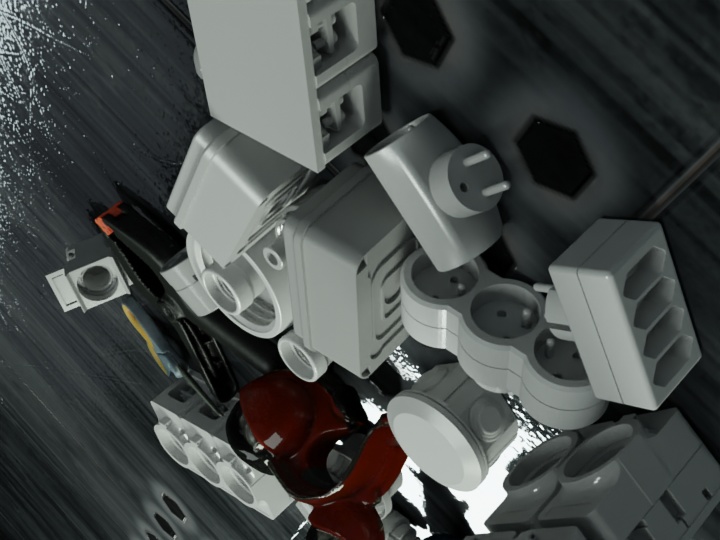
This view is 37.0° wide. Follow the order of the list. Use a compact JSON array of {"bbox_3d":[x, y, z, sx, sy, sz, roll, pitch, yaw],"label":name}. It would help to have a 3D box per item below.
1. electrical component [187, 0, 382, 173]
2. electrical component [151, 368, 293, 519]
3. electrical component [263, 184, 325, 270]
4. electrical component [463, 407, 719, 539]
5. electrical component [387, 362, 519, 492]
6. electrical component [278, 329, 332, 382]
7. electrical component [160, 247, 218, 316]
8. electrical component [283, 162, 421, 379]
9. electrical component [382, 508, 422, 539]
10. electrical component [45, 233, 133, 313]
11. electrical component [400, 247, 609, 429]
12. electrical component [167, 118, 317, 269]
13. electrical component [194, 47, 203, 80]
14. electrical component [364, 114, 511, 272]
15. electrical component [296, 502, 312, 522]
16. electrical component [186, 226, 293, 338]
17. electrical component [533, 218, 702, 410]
[{"bbox_3d":[-0.040,-0.141,0.572,0.089,0.062,0.150,30,145,31],"label":"electrical component"},{"bbox_3d":[-0.128,0.167,1.033,0.150,0.062,0.089,19,138,42],"label":"electrical component"},{"bbox_3d":[-0.035,-0.024,0.696,0.043,0.062,0.043,34,146,27],"label":"electrical component"},{"bbox_3d":[0.103,0.155,0.586,0.060,0.186,0.105,53,150,-4],"label":"electrical component"},{"bbox_3d":[0.062,0.104,0.720,0.080,0.051,0.080,34,146,26],"label":"electrical component"},{"bbox_3d":[-0.031,0.053,0.792,0.040,0.046,0.040,34,146,26],"label":"electrical component"},{"bbox_3d":[-0.122,0.004,0.853,0.047,0.055,0.055,55,150,-14],"label":"electrical component"},{"bbox_3d":[0.000,0.000,0.661,0.057,0.078,0.113,30,144,27],"label":"electrical component"},{"bbox_3d":[0.030,0.228,0.912,0.078,0.040,0.040,29,144,32],"label":"electrical component"},{"bbox_3d":[-0.244,0.000,0.992,0.063,0.081,0.042,-123,12,-59],"label":"electrical component"},{"bbox_3d":[0.083,0.047,0.627,0.138,0.052,0.073,33,149,27],"label":"electrical component"},{"bbox_3d":[-0.072,-0.061,0.689,0.057,0.078,0.113,45,150,3],"label":"electrical component"},{"bbox_3d":[-0.080,-0.137,0.654,0.035,0.035,0.061,51,154,-1],"label":"electrical component"},{"bbox_3d":[0.050,-0.045,0.578,0.077,0.043,0.079,56,149,-11],"label":"electrical component"},{"bbox_3d":[-0.032,0.223,0.991,0.046,0.040,0.040,49,150,12],"label":"electrical component"},{"bbox_3d":[-0.080,0.000,0.785,0.108,0.060,0.108,34,146,26],"label":"electrical component"},{"bbox_3d":[0.121,0.020,0.551,0.076,0.047,0.083,8,130,50],"label":"electrical component"}]
